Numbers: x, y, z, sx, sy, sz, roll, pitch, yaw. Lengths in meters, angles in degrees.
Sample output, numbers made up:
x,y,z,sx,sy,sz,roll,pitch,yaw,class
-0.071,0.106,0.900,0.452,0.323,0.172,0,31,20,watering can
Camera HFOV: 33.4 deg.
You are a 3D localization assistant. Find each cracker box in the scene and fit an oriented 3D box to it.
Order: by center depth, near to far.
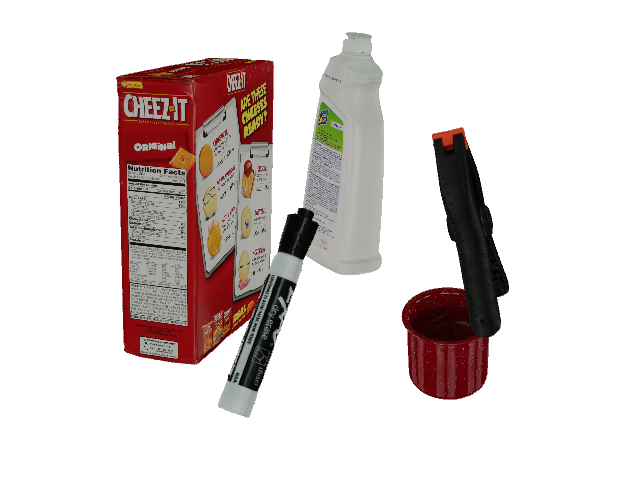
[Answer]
x,y,z,sx,sy,sz,roll,pitch,yaw,class
-0.096,-0.030,0.844,0.072,0.214,0.164,5,15,17,cracker box

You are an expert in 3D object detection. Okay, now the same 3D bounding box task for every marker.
x,y,z,sx,sy,sz,roll,pitch,yaw,class
-0.028,0.039,0.598,0.020,0.121,0.020,19,-9,3,marker

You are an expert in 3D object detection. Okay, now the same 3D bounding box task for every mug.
x,y,z,sx,sy,sz,roll,pitch,yaw,class
0.137,0.101,1.097,0.093,0.081,0.117,17,39,28,mug

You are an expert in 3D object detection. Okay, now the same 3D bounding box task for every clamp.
x,y,z,sx,sy,sz,roll,pitch,yaw,class
0.126,-0.005,0.893,0.039,0.171,0.120,-17,19,12,clamp

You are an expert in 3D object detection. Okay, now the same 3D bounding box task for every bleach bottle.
x,y,z,sx,sy,sz,roll,pitch,yaw,class
0.032,-0.096,1.157,0.067,0.251,0.103,-8,25,-36,bleach bottle
